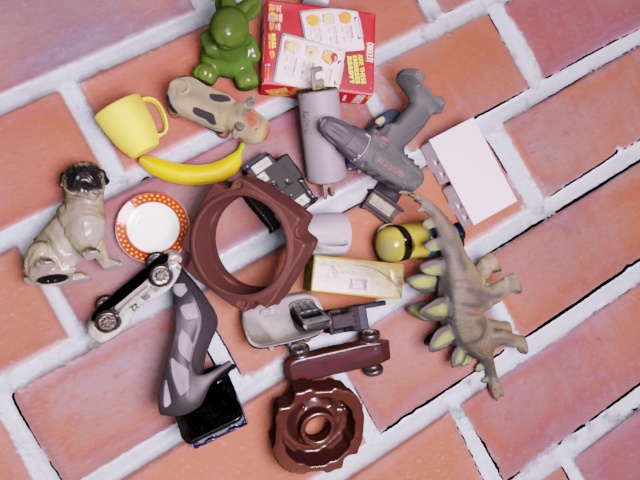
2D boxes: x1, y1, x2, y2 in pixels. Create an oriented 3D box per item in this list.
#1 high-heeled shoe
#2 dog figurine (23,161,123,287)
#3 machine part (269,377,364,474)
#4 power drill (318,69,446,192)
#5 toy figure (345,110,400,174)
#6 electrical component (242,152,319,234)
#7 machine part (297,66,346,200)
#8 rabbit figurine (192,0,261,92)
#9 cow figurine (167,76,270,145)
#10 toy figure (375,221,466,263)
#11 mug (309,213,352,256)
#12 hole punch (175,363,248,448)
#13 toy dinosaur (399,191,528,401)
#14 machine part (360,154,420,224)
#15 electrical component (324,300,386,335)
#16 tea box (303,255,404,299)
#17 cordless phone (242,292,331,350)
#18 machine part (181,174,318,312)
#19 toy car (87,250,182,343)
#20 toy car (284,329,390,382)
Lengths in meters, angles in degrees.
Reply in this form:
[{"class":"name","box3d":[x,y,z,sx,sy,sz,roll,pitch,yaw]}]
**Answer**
[{"class":"high-heeled shoe","box3d":[-0.249,0.172,0.931,0.145,0.086,0.249,-32,63,0]},{"class":"dog figurine","box3d":[-0.441,-0.029,0.925,0.172,0.121,0.190,-16,71,-9]},{"class":"machine part","box3d":[-0.006,0.330,0.963,0.179,0.056,0.179,-3,103,-13]},{"class":"power drill","box3d":[0.128,-0.210,0.978,0.232,0.086,0.207,38,72,-25]},{"class":"toy figure","box3d":[0.100,-0.191,1.046,0.154,0.058,0.064,-42,116,-14]},{"class":"electrical component","box3d":[-0.085,-0.096,1.005,0.115,0.058,0.134,-35,92,-13]},{"class":"machine part","box3d":[0.004,-0.192,0.990,0.079,0.079,0.243,-11,113,-11]},{"class":"rabbit figurine","box3d":[-0.152,-0.360,0.958,0.121,0.170,0.159,15,84,-10]},{"class":"cow figurine","box3d":[-0.180,-0.232,0.965,0.195,0.127,0.085,25,84,-5]},{"class":"toy figure","box3d":[0.192,-0.001,1.031,0.180,0.089,0.082,-4,83,-9]},{"class":"mug","box3d":[-0.002,-0.003,0.980,0.107,0.110,0.080,-1,122,-21]},{"class":"hole punch","box3d":[-0.196,0.294,0.946,0.142,0.092,0.116,-23,60,-9]},{"class":"toy dinosaur","box3d":[0.266,0.107,1.001,0.199,0.105,0.470,-21,106,-8]},{"class":"machine part","box3d":[0.144,-0.103,1.059,0.084,0.039,0.139,31,82,2]},{"class":"electrical component","box3d":[0.065,0.144,1.005,0.119,0.075,0.047,-7,85,-14]},{"class":"tea box","box3d":[0.060,0.071,0.997,0.170,0.098,0.068,5,84,-8]},{"class":"cordless phone","box3d":[-0.056,0.148,0.925,0.147,0.184,0.088,-10,91,-12]},{"class":"machine part","box3d":[-0.123,0.005,0.926,0.202,0.087,0.201,35,105,12]},{"class":"toy car","box3d":[-0.318,0.092,0.928,0.202,0.074,0.056,-41,120,-4]},{"class":"toy car","box3d":[0.032,0.221,1.001,0.202,0.053,0.089,-11,102,-12]}]
